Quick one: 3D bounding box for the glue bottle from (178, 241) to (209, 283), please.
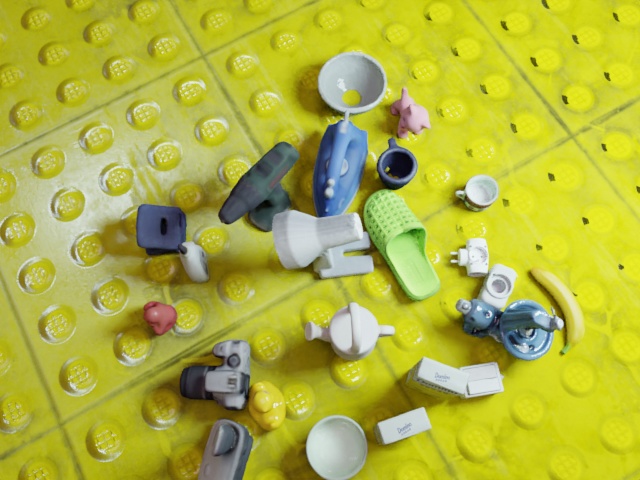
[{"bbox_3d":[-0.275,0.038,1.224,0.037,0.173,0.078,-11,72,-1],"label":"glue bottle"}]

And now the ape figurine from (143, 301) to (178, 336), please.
[{"bbox_3d":[-0.350,0.164,1.229,0.076,0.092,0.078,-9,72,-1],"label":"ape figurine"}]

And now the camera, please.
[{"bbox_3d":[-0.217,0.278,1.184,0.136,0.101,0.143,0,72,2],"label":"camera"}]

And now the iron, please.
[{"bbox_3d":[0.038,-0.159,1.293,0.118,0.141,0.258,11,73,6],"label":"iron"}]

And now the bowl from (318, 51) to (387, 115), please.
[{"bbox_3d":[0.077,-0.367,1.392,0.167,0.075,0.167,-1,72,2],"label":"bowl"}]

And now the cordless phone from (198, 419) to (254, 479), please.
[{"bbox_3d":[-0.195,0.421,1.094,0.094,0.185,0.147,10,73,5],"label":"cordless phone"}]

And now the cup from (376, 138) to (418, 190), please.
[{"bbox_3d":[0.171,-0.166,1.315,0.091,0.095,0.118,-10,72,-1],"label":"cup"}]

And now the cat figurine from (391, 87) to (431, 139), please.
[{"bbox_3d":[0.214,-0.298,1.343,0.067,0.118,0.128,-15,72,-2],"label":"cat figurine"}]

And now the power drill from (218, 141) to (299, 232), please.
[{"bbox_3d":[-0.125,-0.097,1.243,0.075,0.208,0.230,32,76,12],"label":"power drill"}]

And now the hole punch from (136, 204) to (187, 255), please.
[{"bbox_3d":[-0.355,-0.027,1.291,0.101,0.091,0.108,-5,72,1],"label":"hole punch"}]

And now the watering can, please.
[{"bbox_3d":[0.060,0.186,1.155,0.173,0.194,0.101,-23,73,-5],"label":"watering can"}]

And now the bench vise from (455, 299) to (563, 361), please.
[{"bbox_3d":[0.377,0.173,1.135,0.207,0.220,0.121,4,72,3],"label":"bench vise"}]

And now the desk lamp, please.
[{"bbox_3d":[0.011,0.004,1.204,0.203,0.213,0.118,-7,72,0],"label":"desk lamp"}]

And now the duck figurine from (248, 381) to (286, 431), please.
[{"bbox_3d":[-0.112,0.337,1.170,0.077,0.086,0.104,-21,73,-4],"label":"duck figurine"}]
